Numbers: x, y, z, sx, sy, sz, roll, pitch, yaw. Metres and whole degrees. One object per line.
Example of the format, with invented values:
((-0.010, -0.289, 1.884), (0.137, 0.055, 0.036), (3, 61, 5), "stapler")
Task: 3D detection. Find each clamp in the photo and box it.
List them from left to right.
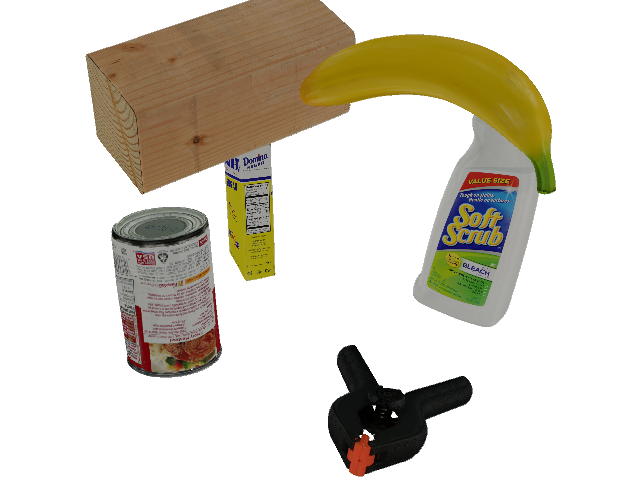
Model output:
((0.045, 0.134, 0.873), (0.120, 0.039, 0.171), (12, 18, 23), "clamp")

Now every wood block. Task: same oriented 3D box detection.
((-0.081, -0.132, 0.905), (0.205, 0.091, 0.090), (-24, 52, -24), "wood block")

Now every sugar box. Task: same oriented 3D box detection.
((-0.089, -0.049, 1.320), (0.048, 0.176, 0.093), (-11, 26, -15), "sugar box")

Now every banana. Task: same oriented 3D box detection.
((0.066, -0.092, 0.651), (0.198, 0.069, 0.037), (26, 7, 37), "banana")

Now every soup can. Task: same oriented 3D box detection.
((-0.107, 0.035, 0.746), (0.068, 0.102, 0.068), (-3, 21, 1), "soup can")

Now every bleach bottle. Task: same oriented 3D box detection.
((0.160, -0.038, 1.046), (0.103, 0.251, 0.068), (22, 37, 21), "bleach bottle")
